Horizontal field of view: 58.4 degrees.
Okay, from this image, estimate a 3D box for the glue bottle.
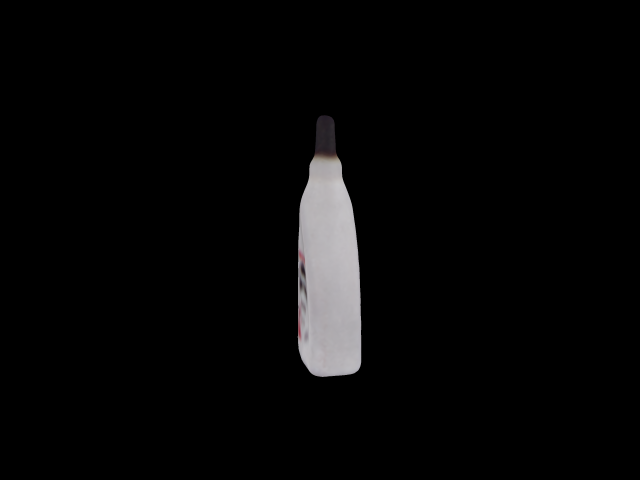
[{"bbox_3d":[0.004,0.001,0.400,0.037,0.173,0.078,-2,7,-13],"label":"glue bottle"}]
